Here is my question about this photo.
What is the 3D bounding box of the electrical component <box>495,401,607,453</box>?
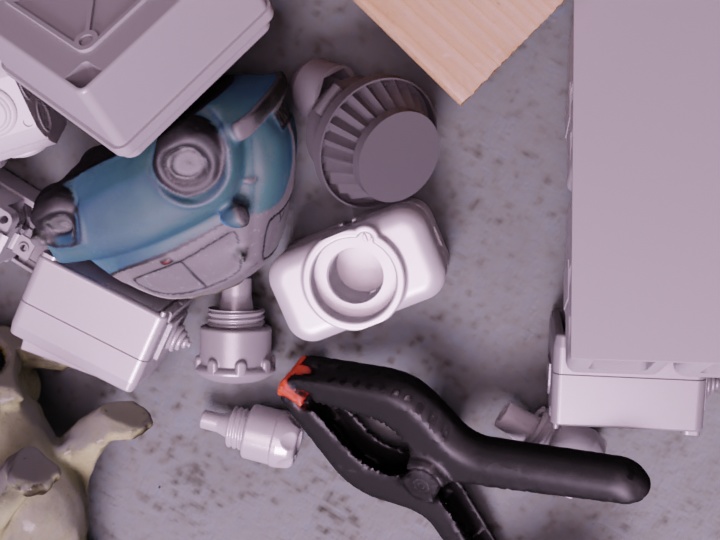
[{"bbox_3d":[0.109,0.100,0.627,0.062,0.043,0.043,33,103,1],"label":"electrical component"}]

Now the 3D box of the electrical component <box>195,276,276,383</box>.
[{"bbox_3d":[-0.074,0.035,0.638,0.048,0.048,0.062,2,94,7],"label":"electrical component"}]

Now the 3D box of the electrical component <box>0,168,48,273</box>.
[{"bbox_3d":[-0.217,-0.031,0.632,0.081,0.064,0.042,31,103,1],"label":"electrical component"}]

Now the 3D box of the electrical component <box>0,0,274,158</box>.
[{"bbox_3d":[-0.120,-0.127,0.537,0.109,0.056,0.108,35,74,31],"label":"electrical component"}]

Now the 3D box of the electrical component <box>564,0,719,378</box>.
[{"bbox_3d":[0.160,-0.041,0.552,0.105,0.060,0.186,2,77,7],"label":"electrical component"}]

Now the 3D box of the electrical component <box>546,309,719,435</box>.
[{"bbox_3d":[0.154,0.052,0.602,0.096,0.061,0.061,2,102,7],"label":"electrical component"}]

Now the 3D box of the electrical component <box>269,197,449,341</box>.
[{"bbox_3d":[0.000,0.000,0.613,0.095,0.059,0.053,-21,98,11],"label":"electrical component"}]

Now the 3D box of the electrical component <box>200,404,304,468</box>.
[{"bbox_3d":[-0.067,0.098,0.654,0.061,0.035,0.035,13,103,7],"label":"electrical component"}]

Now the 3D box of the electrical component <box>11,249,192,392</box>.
[{"bbox_3d":[-0.147,0.031,0.637,0.096,0.061,0.061,27,103,1],"label":"electrical component"}]

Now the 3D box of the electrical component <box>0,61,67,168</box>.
[{"bbox_3d":[-0.206,-0.100,0.610,0.051,0.080,0.080,-16,99,5],"label":"electrical component"}]
